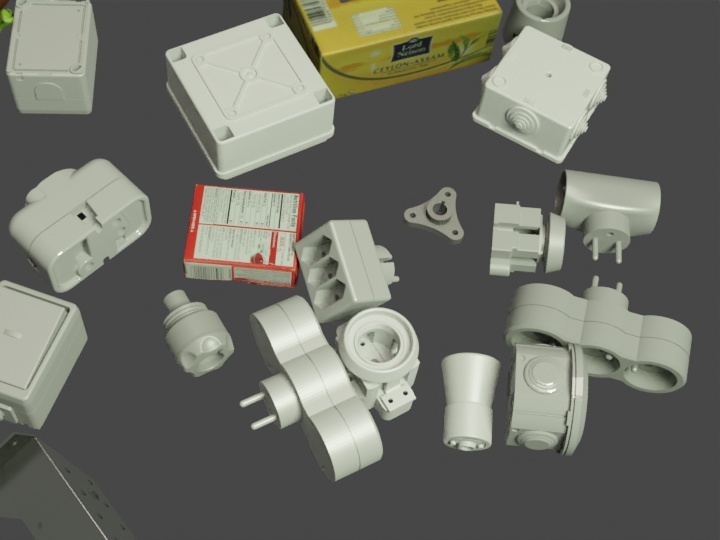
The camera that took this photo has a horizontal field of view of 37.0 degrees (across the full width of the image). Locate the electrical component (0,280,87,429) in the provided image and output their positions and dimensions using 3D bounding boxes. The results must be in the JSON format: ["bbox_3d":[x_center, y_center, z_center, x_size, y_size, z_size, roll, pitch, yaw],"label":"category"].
[{"bbox_3d":[-0.243,0.063,0.756,0.062,0.061,0.096,18,60,5],"label":"electrical component"}]

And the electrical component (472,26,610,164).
[{"bbox_3d":[0.158,-0.153,0.928,0.100,0.048,0.099,29,61,11],"label":"electrical component"}]

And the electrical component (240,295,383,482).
[{"bbox_3d":[-0.048,0.089,0.766,0.074,0.052,0.138,-23,65,-17],"label":"electrical component"}]

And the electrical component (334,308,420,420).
[{"bbox_3d":[0.012,0.063,0.784,0.058,0.057,0.078,-25,66,-18],"label":"electrical component"}]

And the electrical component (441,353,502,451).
[{"bbox_3d":[0.079,0.098,0.781,0.044,0.044,0.065,7,65,-2],"label":"electrical component"}]

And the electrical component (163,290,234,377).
[{"bbox_3d":[-0.124,0.043,0.790,0.043,0.043,0.062,-25,64,-19],"label":"electrical component"}]

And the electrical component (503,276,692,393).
[{"bbox_3d":[0.183,0.038,0.818,0.138,0.052,0.073,16,60,3],"label":"electrical component"}]

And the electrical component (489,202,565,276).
[{"bbox_3d":[0.133,-0.023,0.853,0.055,0.048,0.066,5,59,6],"label":"electrical component"}]

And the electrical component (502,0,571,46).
[{"bbox_3d":[0.160,-0.226,0.971,0.055,0.047,0.055,2,60,-4],"label":"electrical component"}]

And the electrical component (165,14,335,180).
[{"bbox_3d":[-0.092,-0.145,0.894,0.109,0.056,0.108,-24,65,-18],"label":"electrical component"}]

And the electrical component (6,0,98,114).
[{"bbox_3d":[-0.253,-0.180,0.895,0.062,0.061,0.096,0,60,-6],"label":"electrical component"}]

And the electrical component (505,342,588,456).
[{"bbox_3d":[0.132,0.090,0.768,0.051,0.080,0.080,5,60,4],"label":"electrical component"}]

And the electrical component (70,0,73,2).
[{"bbox_3d":[-0.272,-0.237,0.926,0.048,0.062,0.048,2,60,-4],"label":"electrical component"}]

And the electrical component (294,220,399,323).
[{"bbox_3d":[0.000,0.000,0.822,0.077,0.047,0.065,-4,70,-44],"label":"electrical component"}]

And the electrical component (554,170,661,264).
[{"bbox_3d":[0.199,-0.040,0.870,0.077,0.043,0.079,8,59,-1],"label":"electrical component"}]

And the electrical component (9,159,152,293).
[{"bbox_3d":[-0.216,-0.037,0.821,0.059,0.053,0.095,41,65,17],"label":"electrical component"}]
